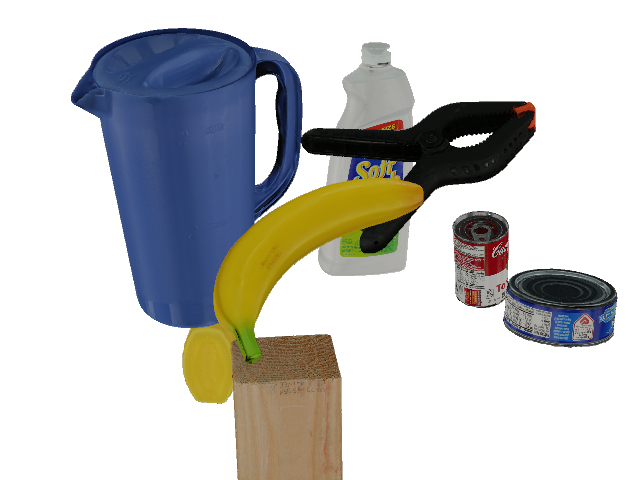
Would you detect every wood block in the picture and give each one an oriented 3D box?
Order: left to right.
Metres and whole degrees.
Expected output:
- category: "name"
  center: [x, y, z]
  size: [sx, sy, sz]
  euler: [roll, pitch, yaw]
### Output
- category: "wood block"
  center: [-0.029, 0.195, 0.931]
  size: [0.090, 0.206, 0.091]
  euler: [-3, 19, -5]

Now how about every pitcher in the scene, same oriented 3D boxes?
- category: "pitcher"
  center: [-0.105, -0.051, 0.914]
  size: [0.149, 0.243, 0.144]
  euler: [12, 36, 19]

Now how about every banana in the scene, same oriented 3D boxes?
- category: "banana"
  center: [-0.010, 0.004, 0.712]
  size: [0.197, 0.069, 0.037]
  euler: [-43, -10, -34]

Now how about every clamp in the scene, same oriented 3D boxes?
- category: "clamp"
  center: [0.099, -0.069, 0.952]
  size: [0.210, 0.164, 0.036]
  euler: [-16, -44, -2]

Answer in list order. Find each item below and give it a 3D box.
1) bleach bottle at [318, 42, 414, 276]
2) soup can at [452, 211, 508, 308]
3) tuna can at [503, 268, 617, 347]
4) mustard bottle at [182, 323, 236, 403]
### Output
- category: "bleach bottle"
  center: [0.049, -0.087, 1.154]
  size: [0.102, 0.251, 0.068]
  euler: [-3, 25, -7]
- category: "soup can"
  center: [0.198, 0.024, 1.320]
  size: [0.068, 0.102, 0.068]
  euler: [-4, 34, 3]
- category: "tuna can"
  center: [0.187, 0.051, 0.834]
  size: [0.086, 0.034, 0.086]
  euler: [1, 18, -1]
- category: "mustard bottle"
  center: [-0.107, 0.089, 1.177]
  size: [0.058, 0.096, 0.191]
  euler: [1, 27, 4]
